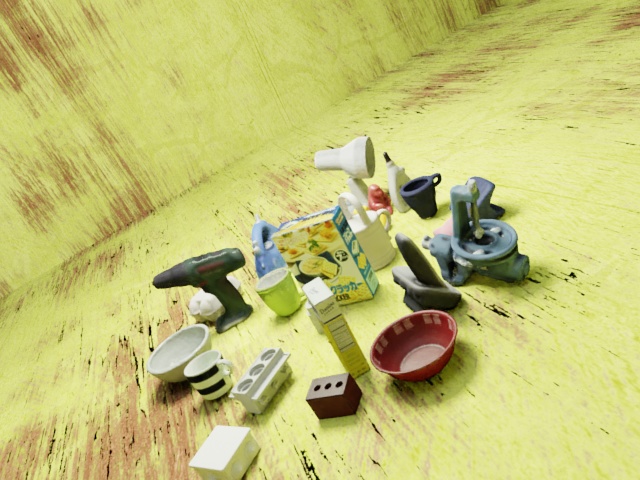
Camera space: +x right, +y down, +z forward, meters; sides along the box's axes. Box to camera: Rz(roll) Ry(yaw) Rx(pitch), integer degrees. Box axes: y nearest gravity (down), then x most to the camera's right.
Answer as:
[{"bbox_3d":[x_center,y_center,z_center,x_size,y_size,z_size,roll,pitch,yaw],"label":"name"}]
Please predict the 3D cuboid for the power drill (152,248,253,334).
[{"bbox_3d":[-0.273,0.127,1.445,0.229,0.209,0.075,-30,23,-3],"label":"power drill"}]

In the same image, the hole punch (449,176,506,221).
[{"bbox_3d":[0.354,-0.084,1.317,0.101,0.091,0.108,-32,23,-7],"label":"hole punch"}]

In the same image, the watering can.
[{"bbox_3d":[0.093,-0.023,1.355,0.100,0.194,0.173,-4,33,45],"label":"watering can"}]

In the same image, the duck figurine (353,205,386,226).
[{"bbox_3d":[0.126,-0.054,1.525,0.104,0.086,0.077,-17,25,25],"label":"duck figurine"}]

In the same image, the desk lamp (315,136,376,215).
[{"bbox_3d":[0.088,-0.184,1.681,0.202,0.214,0.118,-17,25,27],"label":"desk lamp"}]

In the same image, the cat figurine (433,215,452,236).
[{"bbox_3d":[0.302,-0.006,1.174,0.127,0.118,0.067,1,37,51],"label":"cat figurine"}]

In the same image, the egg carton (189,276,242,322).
[{"bbox_3d":[-0.285,0.161,1.570,0.107,0.069,0.150,-8,30,40],"label":"egg carton"}]

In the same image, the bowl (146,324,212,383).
[{"bbox_3d":[-0.317,0.279,1.347,0.167,0.075,0.167,-24,23,11],"label":"bowl"}]

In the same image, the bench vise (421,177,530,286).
[{"bbox_3d":[0.268,-0.008,1.083,0.206,0.220,0.122,-13,27,33],"label":"bench vise"}]

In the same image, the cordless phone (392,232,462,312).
[{"bbox_3d":[0.183,0.050,1.105,0.094,0.185,0.147,-33,23,-10],"label":"cordless phone"}]

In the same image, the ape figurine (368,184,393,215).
[{"bbox_3d":[0.163,-0.115,1.605,0.075,0.092,0.078,-3,34,46],"label":"ape figurine"}]

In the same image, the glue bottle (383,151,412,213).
[{"bbox_3d":[0.210,-0.163,1.546,0.078,0.173,0.037,-36,24,-18],"label":"glue bottle"}]

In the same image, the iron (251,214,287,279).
[{"bbox_3d":[-0.153,0.026,1.609,0.118,0.142,0.258,-25,23,8],"label":"iron"}]

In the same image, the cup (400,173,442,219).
[{"bbox_3d":[0.272,-0.110,1.464,0.118,0.095,0.091,-32,23,-9],"label":"cup"}]
